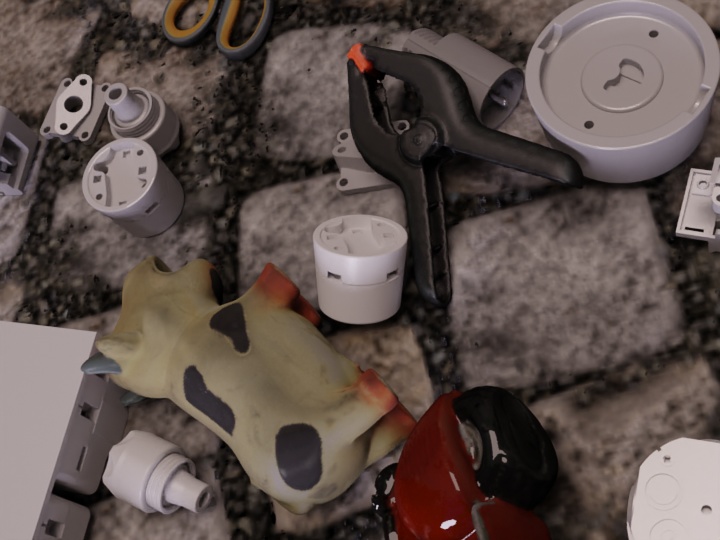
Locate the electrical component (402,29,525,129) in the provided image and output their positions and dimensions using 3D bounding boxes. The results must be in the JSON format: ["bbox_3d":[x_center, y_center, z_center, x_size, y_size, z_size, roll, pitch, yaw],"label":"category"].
[{"bbox_3d":[0.061,-0.128,0.690,0.081,0.043,0.043,37,83,29],"label":"electrical component"}]

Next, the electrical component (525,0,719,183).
[{"bbox_3d":[0.156,-0.103,0.635,0.108,0.060,0.108,-7,64,14],"label":"electrical component"}]

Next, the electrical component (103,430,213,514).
[{"bbox_3d":[-0.117,0.124,0.639,0.062,0.043,0.043,20,74,24],"label":"electrical component"}]

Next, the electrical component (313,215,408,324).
[{"bbox_3d":[0.000,0.000,0.639,0.055,0.047,0.055,0,29,0],"label":"electrical component"}]

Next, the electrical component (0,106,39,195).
[{"bbox_3d":[-0.290,-0.091,0.791,0.089,0.050,0.055,1,68,20],"label":"electrical component"}]

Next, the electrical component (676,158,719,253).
[{"bbox_3d":[0.216,-0.036,0.584,0.081,0.064,0.042,10,72,22],"label":"electrical component"}]

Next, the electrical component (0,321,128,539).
[{"bbox_3d":[-0.218,0.130,0.661,0.105,0.060,0.186,5,69,21],"label":"electrical component"}]

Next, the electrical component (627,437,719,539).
[{"bbox_3d":[0.173,0.124,0.534,0.080,0.051,0.080,-7,65,16],"label":"electrical component"}]

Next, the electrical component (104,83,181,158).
[{"bbox_3d":[-0.154,-0.106,0.743,0.043,0.062,0.043,-8,65,16],"label":"electrical component"}]

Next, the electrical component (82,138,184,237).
[{"bbox_3d":[-0.152,-0.054,0.728,0.055,0.047,0.055,-7,65,16],"label":"electrical component"}]
